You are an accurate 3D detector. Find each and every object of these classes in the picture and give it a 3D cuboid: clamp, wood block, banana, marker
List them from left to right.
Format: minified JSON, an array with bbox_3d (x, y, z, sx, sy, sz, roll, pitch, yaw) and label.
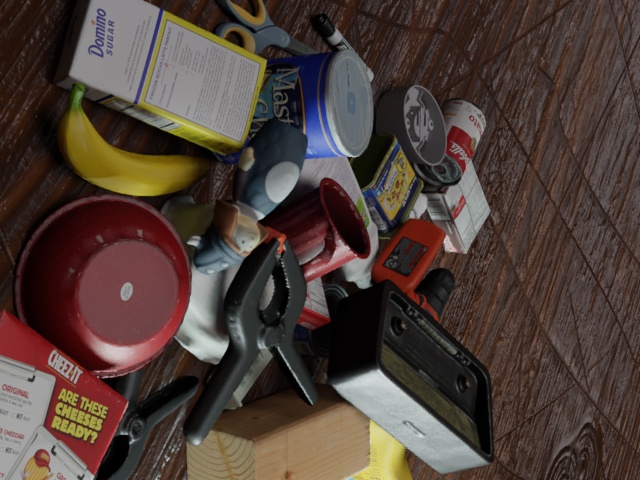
[{"bbox_3d":[-0.179,0.154,0.964,0.171,0.039,0.120,-56,134,-35],"label":"clamp"},{"bbox_3d":[-0.169,-0.071,0.940,0.070,0.037,0.197,-39,152,12],"label":"banana"},{"bbox_3d":[-0.049,0.090,1.029,0.164,0.036,0.210,-3,110,-46],"label":"clamp"},{"bbox_3d":[-0.038,0.220,1.127,0.205,0.090,0.091,-10,102,-54],"label":"wood block"},{"bbox_3d":[0.027,-0.221,1.236,0.121,0.020,0.020,43,59,-48],"label":"marker"}]

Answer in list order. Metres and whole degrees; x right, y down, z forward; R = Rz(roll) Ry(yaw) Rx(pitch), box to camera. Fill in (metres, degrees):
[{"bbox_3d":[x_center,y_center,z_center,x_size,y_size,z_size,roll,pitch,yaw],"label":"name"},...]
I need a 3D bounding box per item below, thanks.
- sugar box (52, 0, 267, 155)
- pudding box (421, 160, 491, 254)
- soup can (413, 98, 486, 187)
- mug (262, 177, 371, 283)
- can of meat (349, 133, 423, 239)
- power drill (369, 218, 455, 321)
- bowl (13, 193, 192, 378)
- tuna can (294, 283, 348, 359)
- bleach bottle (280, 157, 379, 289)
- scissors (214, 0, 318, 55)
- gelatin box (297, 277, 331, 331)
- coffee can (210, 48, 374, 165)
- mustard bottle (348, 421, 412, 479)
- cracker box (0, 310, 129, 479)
[{"bbox_3d":[-0.138,-0.149,0.941,0.176,0.048,0.093,21,74,-29],"label":"sugar box"},{"bbox_3d":[0.188,-0.051,1.465,0.090,0.039,0.113,-56,136,-34],"label":"pudding box"},{"bbox_3d":[0.172,-0.129,1.409,0.102,0.069,0.068,-62,138,-31],"label":"soup can"},{"bbox_3d":[-0.007,0.001,1.084,0.093,0.082,0.117,52,23,-24],"label":"mug"},{"bbox_3d":[0.072,-0.066,1.284,0.084,0.058,0.102,57,49,-38],"label":"can of meat"},{"bbox_3d":[0.117,0.062,1.310,0.184,0.057,0.187,-54,154,-32],"label":"power drill"},{"bbox_3d":[-0.171,0.042,0.901,0.161,0.055,0.162,-3,96,-31],"label":"bowl"},{"bbox_3d":[0.000,0.091,1.216,0.085,0.034,0.086,-7,99,-54],"label":"tuna can"},{"bbox_3d":[0.009,-0.031,1.194,0.102,0.068,0.250,-59,139,-32],"label":"bleach bottle"},{"bbox_3d":[-0.053,-0.200,1.129,0.201,0.016,0.096,39,63,-49],"label":"scissors"},{"bbox_3d":[-0.027,0.046,1.149,0.073,0.030,0.089,31,41,-52],"label":"gelatin box"},{"bbox_3d":[-0.031,-0.128,1.042,0.102,0.140,0.103,-2,90,-65],"label":"coffee can"},{"bbox_3d":[0.065,0.279,1.273,0.058,0.096,0.191,-24,113,-52],"label":"mustard bottle"},{"bbox_3d":[-0.261,0.182,0.825,0.164,0.072,0.213,50,53,-46],"label":"cracker box"}]
